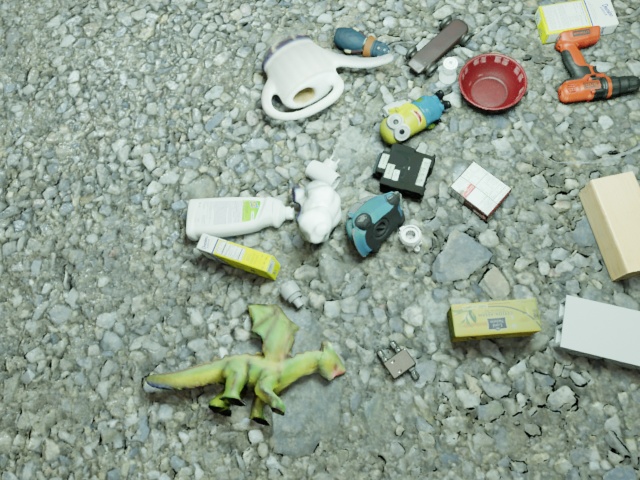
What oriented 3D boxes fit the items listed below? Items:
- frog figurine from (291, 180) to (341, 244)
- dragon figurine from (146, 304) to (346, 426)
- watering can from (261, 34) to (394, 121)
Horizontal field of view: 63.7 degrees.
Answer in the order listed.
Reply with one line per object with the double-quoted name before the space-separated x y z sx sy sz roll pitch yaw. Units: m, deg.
"frog figurine" 0.004 -0.058 1.152 0.123 0.161 0.136 3 106 -21
"dragon figurine" -0.149 0.251 1.116 0.411 0.119 0.248 13 56 10
"watering can" -0.007 -0.438 1.319 0.348 0.102 0.227 -30 69 -3
